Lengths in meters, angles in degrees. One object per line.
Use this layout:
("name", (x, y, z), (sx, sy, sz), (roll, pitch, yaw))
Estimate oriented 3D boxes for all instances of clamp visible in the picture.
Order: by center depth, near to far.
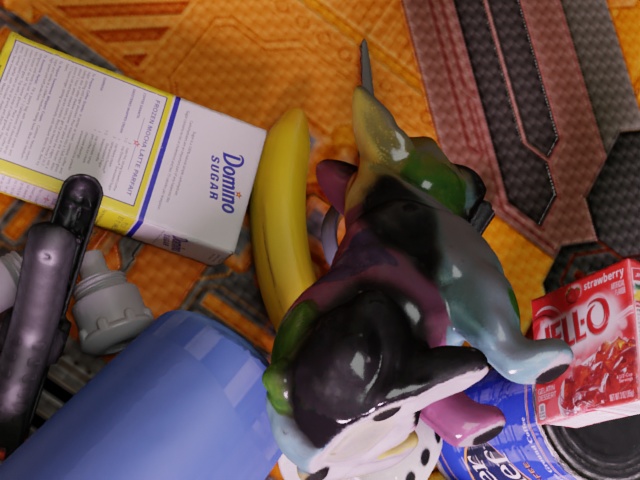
("clamp", (-0.158, 0.050, 0.588), (0.039, 0.120, 0.171), (16, 96, -2))

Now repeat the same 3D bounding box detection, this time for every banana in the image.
("banana", (-0.016, 0.005, 0.712), (0.069, 0.037, 0.198), (-4, 77, -50))

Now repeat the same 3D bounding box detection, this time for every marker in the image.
("marker", (0.093, 0.020, 0.756), (0.020, 0.020, 0.121), (36, 65, -8))

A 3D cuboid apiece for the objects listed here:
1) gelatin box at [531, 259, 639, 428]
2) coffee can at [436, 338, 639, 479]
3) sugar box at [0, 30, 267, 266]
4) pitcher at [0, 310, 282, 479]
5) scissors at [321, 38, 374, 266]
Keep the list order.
("gelatin box", (0.148, 0.057, 0.567), (0.030, 0.089, 0.073), (9, 70, -22))
("coffee can", (0.143, 0.113, 0.679), (0.102, 0.140, 0.103), (6, 72, -20))
("sugar box", (-0.130, -0.055, 0.679), (0.176, 0.048, 0.093), (22, 68, -18))
("pitcher", (-0.117, 0.163, 0.581), (0.145, 0.149, 0.242), (37, 60, 9))
("scissors", (0.025, -0.052, 0.739), (0.096, 0.016, 0.202), (-1, 73, -47))
